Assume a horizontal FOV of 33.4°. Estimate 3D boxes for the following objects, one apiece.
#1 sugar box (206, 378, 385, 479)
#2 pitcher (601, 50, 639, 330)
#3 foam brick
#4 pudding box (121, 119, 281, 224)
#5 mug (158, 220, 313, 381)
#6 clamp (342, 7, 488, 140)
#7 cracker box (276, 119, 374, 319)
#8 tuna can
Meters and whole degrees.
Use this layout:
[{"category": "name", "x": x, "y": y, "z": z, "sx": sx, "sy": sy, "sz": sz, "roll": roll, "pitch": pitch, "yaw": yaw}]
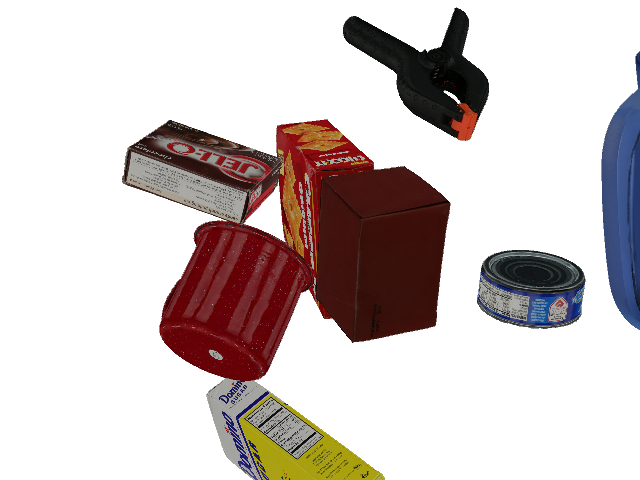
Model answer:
[{"category": "sugar box", "x": -0.019, "y": 0.189, "z": 0.892, "sx": 0.176, "sy": 0.093, "sz": 0.048, "roll": 27, "pitch": 53, "yaw": 36}, {"category": "pitcher", "x": 0.241, "y": 0.006, "z": 0.615, "sx": 0.149, "sy": 0.243, "sz": 0.144, "roll": 1, "pitch": 22, "yaw": 17}, {"category": "foam brick", "x": 0.031, "y": 0.006, "z": 0.571, "sx": 0.052, "sy": 0.078, "sz": 0.051, "roll": -9, "pitch": 32, "yaw": -22}, {"category": "pudding box", "x": -0.100, "y": -0.060, "z": 0.914, "sx": 0.113, "sy": 0.039, "sz": 0.090, "roll": 18, "pitch": 24, "yaw": 9}, {"category": "mug", "x": -0.071, "y": 0.046, "z": 0.756, "sx": 0.117, "sy": 0.081, "sz": 0.093, "roll": -3, "pitch": -36, "yaw": 40}, {"category": "clamp", "x": 0.088, "y": -0.151, "z": 0.933, "sx": 0.120, "sy": 0.039, "sz": 0.171, "roll": -6, "pitch": 43, "yaw": -5}, {"category": "cracker box", "x": 0.005, "y": -0.030, "z": 1.167, "sx": 0.072, "sy": 0.164, "sz": 0.214, "roll": -8, "pitch": 20, "yaw": -9}, {"category": "tuna can", "x": 0.173, "y": 0.038, "z": 0.876, "sx": 0.086, "sy": 0.034, "sz": 0.086, "roll": 2, "pitch": 22, "yaw": -1}]
